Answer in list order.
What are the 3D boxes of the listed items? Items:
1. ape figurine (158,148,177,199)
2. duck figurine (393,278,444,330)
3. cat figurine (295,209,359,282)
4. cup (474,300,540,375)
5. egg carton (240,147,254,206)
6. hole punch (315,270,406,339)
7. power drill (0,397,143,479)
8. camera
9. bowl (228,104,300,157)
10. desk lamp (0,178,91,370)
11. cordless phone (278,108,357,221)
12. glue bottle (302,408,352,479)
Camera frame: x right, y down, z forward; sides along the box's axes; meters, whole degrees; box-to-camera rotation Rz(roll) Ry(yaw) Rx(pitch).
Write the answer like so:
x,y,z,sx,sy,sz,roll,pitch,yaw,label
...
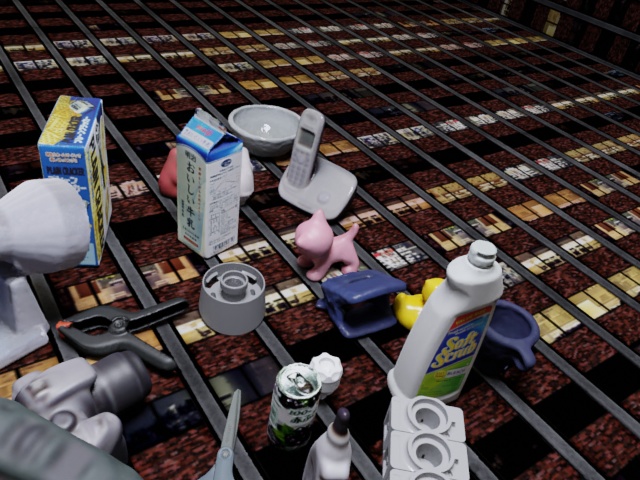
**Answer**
x,y,z,sx,sy,sz,roll,pitch,yaw,label
-0.261,-0.128,1.063,0.076,0.092,0.077,-4,39,-19,ape figurine
0.169,0.095,0.879,0.104,0.086,0.077,14,37,6,duck figurine
0.009,0.003,0.934,0.128,0.118,0.067,-10,41,-26,cat figurine
0.259,0.156,0.813,0.092,0.095,0.117,-2,38,-17,cup
-0.181,-0.127,1.100,0.107,0.069,0.150,0,38,-14,egg carton
0.060,0.081,0.866,0.109,0.091,0.100,-12,42,-28,hole punch
-0.263,0.221,0.501,0.229,0.208,0.076,16,37,7,power drill
-0.254,0.185,0.643,0.142,0.101,0.137,35,43,29,camera
-0.117,-0.228,1.246,0.167,0.075,0.167,7,37,-5,bowl
-0.389,0.042,0.703,0.117,0.213,0.204,30,41,24,desk lamp
0.003,-0.140,1.066,0.147,0.185,0.094,26,39,20,cordless phone
0.011,0.230,0.587,0.037,0.173,0.078,3,37,-9,glue bottle
